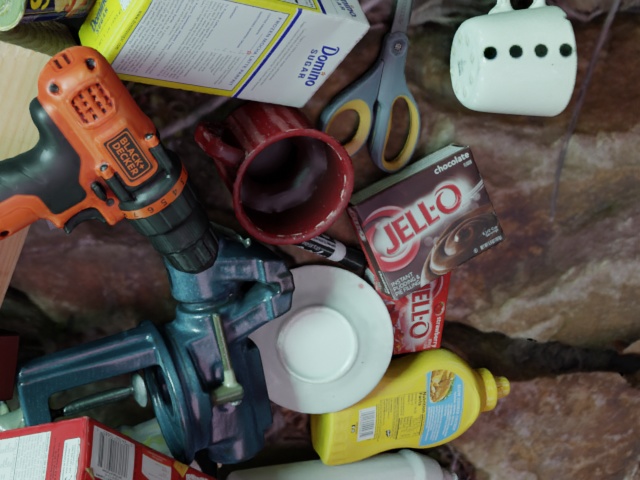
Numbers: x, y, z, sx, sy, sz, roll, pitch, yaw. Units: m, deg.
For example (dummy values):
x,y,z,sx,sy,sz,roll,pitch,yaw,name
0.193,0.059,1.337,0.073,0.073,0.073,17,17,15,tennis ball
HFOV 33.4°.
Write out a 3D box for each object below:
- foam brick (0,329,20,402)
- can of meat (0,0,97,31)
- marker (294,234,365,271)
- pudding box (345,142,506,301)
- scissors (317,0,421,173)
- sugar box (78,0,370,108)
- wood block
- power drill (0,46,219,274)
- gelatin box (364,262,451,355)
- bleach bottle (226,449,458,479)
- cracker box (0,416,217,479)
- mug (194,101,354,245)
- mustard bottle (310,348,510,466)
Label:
x,y,z,sx,sy,sz,roll,pitch,yaw,name
-0.260,0.087,0.755,0.078,0.053,0.051,5,92,-62,foam brick
-0.175,-0.184,0.655,0.057,0.083,0.102,22,111,16,can of meat
-0.006,0.001,0.872,0.120,0.020,0.020,23,108,-42,marker
0.086,-0.016,0.882,0.113,0.039,0.090,-29,109,-12,pudding box
0.040,-0.140,0.821,0.096,0.016,0.202,-14,123,-16,scissors
-0.062,-0.143,0.721,0.175,0.048,0.093,1,145,-41,sugar box
-0.237,-0.050,0.712,0.090,0.090,0.206,14,112,-30,wood block
-0.171,-0.006,0.679,0.187,0.057,0.184,-37,127,-8,power drill
0.074,0.058,0.942,0.073,0.030,0.089,-6,121,-20,gelatin box
0.024,0.250,1.002,0.250,0.068,0.103,0,121,-34,bleach bottle
-0.209,0.201,0.797,0.214,0.072,0.164,-14,148,25,cracker box
-0.042,-0.059,0.794,0.117,0.081,0.093,18,110,-30,mug
0.088,0.148,0.984,0.191,0.058,0.096,-5,113,-20,mustard bottle
